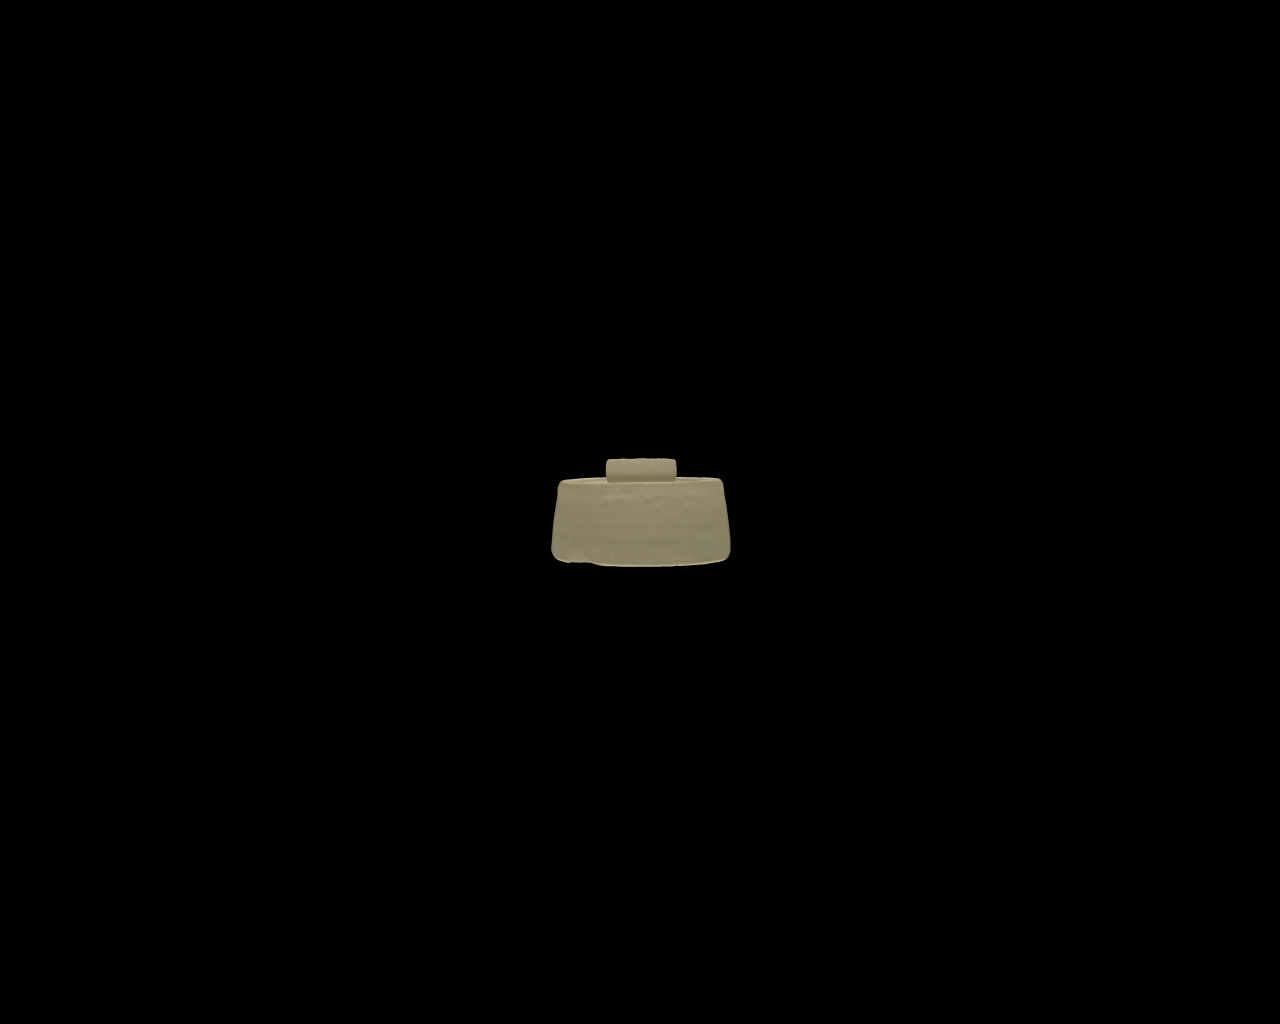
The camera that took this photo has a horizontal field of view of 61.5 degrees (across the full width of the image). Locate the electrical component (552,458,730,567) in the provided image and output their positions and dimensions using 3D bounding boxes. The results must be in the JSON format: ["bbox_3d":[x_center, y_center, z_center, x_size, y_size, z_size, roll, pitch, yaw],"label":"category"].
[{"bbox_3d":[0.001,-0.003,0.650,0.108,0.060,0.108,0,4,0],"label":"electrical component"}]
